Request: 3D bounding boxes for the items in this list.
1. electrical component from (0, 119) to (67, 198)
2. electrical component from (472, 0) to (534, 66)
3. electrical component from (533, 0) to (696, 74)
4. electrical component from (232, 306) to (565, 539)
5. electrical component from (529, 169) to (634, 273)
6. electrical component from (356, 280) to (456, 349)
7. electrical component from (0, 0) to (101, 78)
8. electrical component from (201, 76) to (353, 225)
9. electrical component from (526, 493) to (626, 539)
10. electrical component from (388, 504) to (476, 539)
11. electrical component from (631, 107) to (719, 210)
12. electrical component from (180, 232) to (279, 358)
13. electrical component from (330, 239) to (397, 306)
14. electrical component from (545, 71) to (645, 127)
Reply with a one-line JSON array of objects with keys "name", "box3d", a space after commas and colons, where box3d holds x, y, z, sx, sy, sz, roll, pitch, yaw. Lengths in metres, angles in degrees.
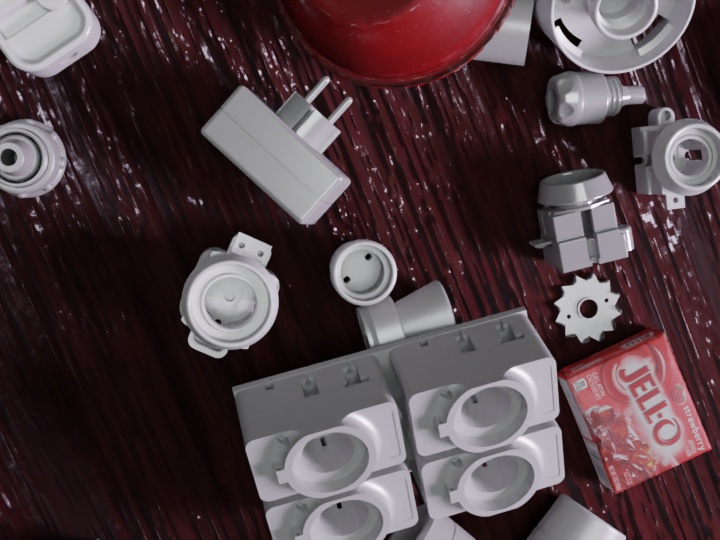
[{"name": "electrical component", "box3d": [-0.202, -0.066, 0.635, 0.048, 0.062, 0.048, -1, 95, -7]}, {"name": "electrical component", "box3d": [0.065, -0.154, 0.669, 0.081, 0.043, 0.043, 9, 94, 7]}, {"name": "electrical component", "box3d": [0.158, -0.176, 0.672, 0.099, 0.064, 0.099, -3, 125, -4]}, {"name": "electrical component", "box3d": [0.027, 0.105, 0.660, 0.186, 0.060, 0.105, -15, 124, -6]}, {"name": "electrical component", "box3d": [0.141, -0.033, 0.691, 0.066, 0.048, 0.055, -14, 104, -6]}, {"name": "electrical component", "box3d": [0.030, 0.035, 0.683, 0.055, 0.045, 0.045, -17, 97, -5]}, {"name": "electrical component", "box3d": [-0.198, -0.163, 0.628, 0.054, 0.059, 0.095, -35, 99, -3]}, {"name": "electrical component", "box3d": [-0.037, -0.082, 0.651, 0.083, 0.047, 0.075, 43, 95, 3]}, {"name": "electrical component", "box3d": [0.141, 0.180, 0.707, 0.055, 0.055, 0.047, 35, 86, -9]}, {"name": "electrical component", "box3d": [0.029, 0.226, 0.696, 0.074, 0.052, 0.138, 41, 89, -9]}, {"name": "electrical component", "box3d": [0.204, -0.072, 0.690, 0.048, 0.055, 0.066, -7, 96, -7]}, {"name": "electrical component", "box3d": [-0.080, 0.017, 0.661, 0.058, 0.057, 0.078, 24, 92, -9]}, {"name": "electrical component", "box3d": [0.000, 0.000, 0.675, 0.040, 0.046, 0.040, -1, 95, -7]}, {"name": "electrical component", "box3d": [0.153, -0.111, 0.691, 0.061, 0.035, 0.035, -5, 96, -10]}]
